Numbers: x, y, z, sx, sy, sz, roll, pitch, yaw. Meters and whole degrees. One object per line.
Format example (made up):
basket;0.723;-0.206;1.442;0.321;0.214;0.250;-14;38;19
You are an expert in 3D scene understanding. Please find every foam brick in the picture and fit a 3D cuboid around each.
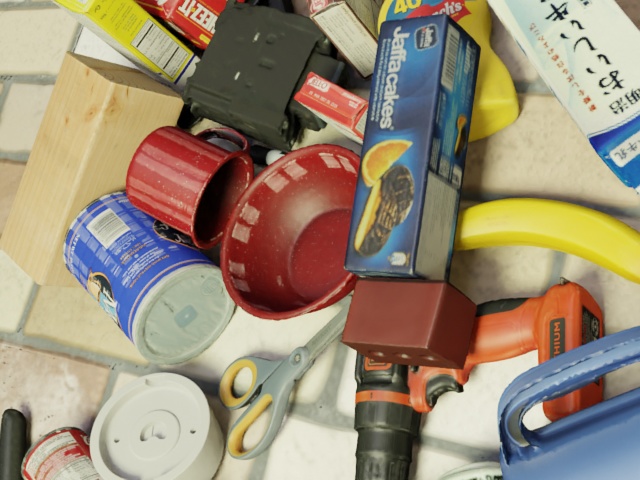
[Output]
foam brick;0.065;0.060;0.770;0.078;0.053;0.051;0;66;39

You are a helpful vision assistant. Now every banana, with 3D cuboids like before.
banana;0.169;0.000;0.800;0.198;0.037;0.069;4;64;31

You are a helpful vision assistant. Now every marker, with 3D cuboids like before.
marker;-0.021;-0.069;0.975;0.121;0.020;0.020;17;80;38

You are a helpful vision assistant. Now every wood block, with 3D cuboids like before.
wood block;-0.223;-0.064;1.031;0.090;0.090;0.206;35;108;39

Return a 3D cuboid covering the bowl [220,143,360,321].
bowl;-0.006;0.001;0.907;0.162;0.055;0.162;-18;57;30

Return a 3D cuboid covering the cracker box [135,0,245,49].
cracker box;-0.111;-0.310;1.085;0.213;0.072;0.164;-59;36;-1

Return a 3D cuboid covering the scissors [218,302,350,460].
scissors;-0.028;0.093;0.887;0.202;0.016;0.096;-58;43;15

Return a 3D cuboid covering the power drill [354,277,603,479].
power drill;0.110;0.105;0.785;0.188;0.057;0.184;-7;66;32

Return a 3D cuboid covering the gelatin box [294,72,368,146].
gelatin box;0.031;-0.103;0.908;0.073;0.089;0.030;34;91;39

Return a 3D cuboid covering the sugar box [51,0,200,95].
sugar box;-0.185;-0.204;1.045;0.093;0.176;0.048;33;89;39

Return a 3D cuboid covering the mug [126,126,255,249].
mug;-0.110;-0.059;0.948;0.082;0.093;0.117;26;60;21

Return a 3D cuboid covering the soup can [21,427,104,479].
soup can;-0.213;0.223;0.950;0.102;0.068;0.068;39;94;39

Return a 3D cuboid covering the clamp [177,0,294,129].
clamp;-0.077;-0.174;1.045;0.120;0.039;0.171;5;72;24

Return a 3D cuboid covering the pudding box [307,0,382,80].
pudding box;0.023;-0.209;0.944;0.039;0.113;0.090;-21;60;22

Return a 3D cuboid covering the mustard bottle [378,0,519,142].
mustard bottle;0.100;-0.173;0.909;0.096;0.058;0.191;-16;60;10

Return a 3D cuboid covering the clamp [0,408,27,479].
clamp;-0.311;0.287;1.010;0.165;0.036;0.210;-43;53;12

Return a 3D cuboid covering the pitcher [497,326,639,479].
pitcher;0.235;0.126;0.640;0.243;0.149;0.145;-30;56;17

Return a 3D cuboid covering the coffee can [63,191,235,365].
coffee can;-0.157;0.033;0.971;0.140;0.102;0.103;40;95;39
